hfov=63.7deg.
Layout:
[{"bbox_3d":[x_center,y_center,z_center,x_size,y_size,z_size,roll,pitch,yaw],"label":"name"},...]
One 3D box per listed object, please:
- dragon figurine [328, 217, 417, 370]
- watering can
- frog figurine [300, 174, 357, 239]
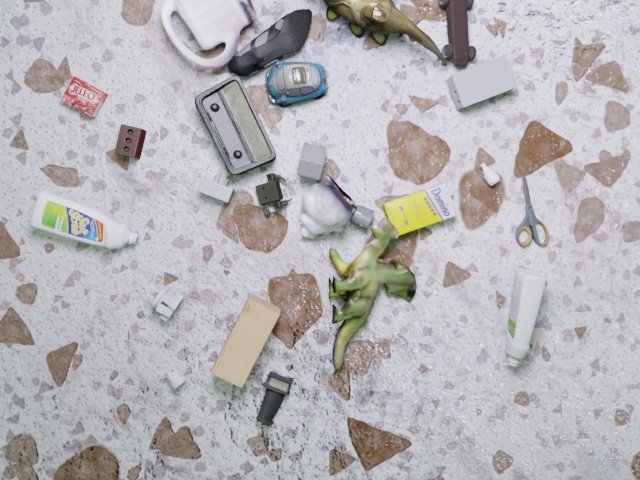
[{"bbox_3d":[0.140,0.136,1.336,0.243,0.405,0.124,-5,17,-10],"label":"dragon figurine"},{"bbox_3d":[-0.302,-0.600,1.280,0.225,0.347,0.104,-32,1,-2],"label":"watering can"},{"bbox_3d":[0.004,-0.065,1.298,0.136,0.158,0.125,40,12,-28],"label":"frog figurine"}]
